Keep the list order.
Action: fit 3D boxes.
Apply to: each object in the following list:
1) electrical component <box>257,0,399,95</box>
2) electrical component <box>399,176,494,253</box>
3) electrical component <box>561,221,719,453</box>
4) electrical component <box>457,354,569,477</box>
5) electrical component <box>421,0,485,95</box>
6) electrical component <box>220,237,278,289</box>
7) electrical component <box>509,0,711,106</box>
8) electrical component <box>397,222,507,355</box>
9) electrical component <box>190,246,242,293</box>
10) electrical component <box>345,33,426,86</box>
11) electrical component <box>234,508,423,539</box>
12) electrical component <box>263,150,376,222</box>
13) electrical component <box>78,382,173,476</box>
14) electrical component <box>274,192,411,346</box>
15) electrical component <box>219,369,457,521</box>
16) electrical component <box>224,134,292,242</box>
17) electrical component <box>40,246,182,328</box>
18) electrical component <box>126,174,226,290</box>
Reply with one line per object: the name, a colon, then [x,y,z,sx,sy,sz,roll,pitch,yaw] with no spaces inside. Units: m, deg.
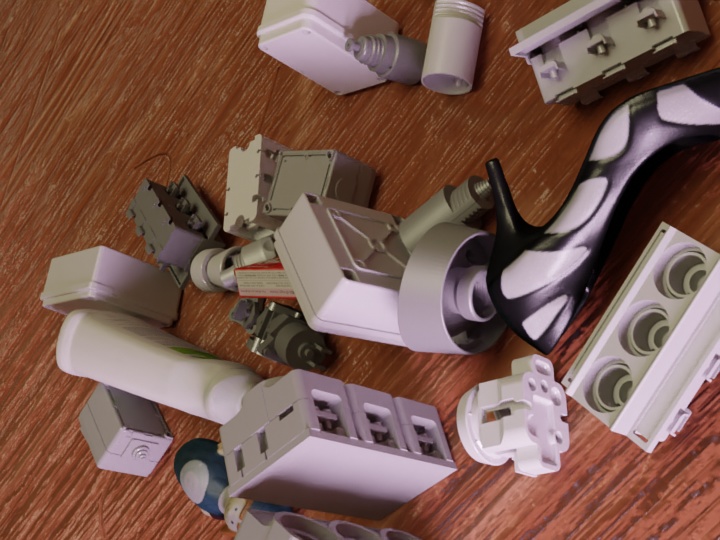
electrical component: [-0.028,-0.213,0.980,0.078,0.113,0.057,-7,66,46]
electrical component: [0.074,-0.044,0.847,0.081,0.043,0.043,-39,48,30]
electrical component: [0.191,0.043,0.666,0.079,0.063,0.121,41,105,48]
electrical component: [0.104,0.103,0.741,0.057,0.058,0.078,-20,60,38]
electrical component: [0.079,-0.194,0.906,0.043,0.043,0.081,-3,71,47]
electrical component: [-0.101,-0.002,1.010,0.062,0.043,0.043,-24,53,8]
electrical component: [0.180,-0.167,0.767,0.121,0.079,0.063,-24,79,40]
electrical component: [0.068,0.015,0.790,0.064,0.099,0.099,8,80,43]
electrical component: [-0.134,0.000,1.057,0.055,0.045,0.045,-3,71,47]
electrical component: [0.023,-0.188,0.944,0.040,0.078,0.040,-24,62,56]
electrical component: [-0.009,0.214,0.744,0.089,0.150,0.061,28,95,49]
electrical component: [-0.038,-0.069,0.967,0.096,0.061,0.061,6,78,48]
electrical component: [-0.237,0.166,1.084,0.061,0.062,0.096,-55,42,15]
electrical component: [0.000,0.000,0.856,0.056,0.109,0.108,-55,41,28]
electrical component: [-0.016,0.128,0.790,0.089,0.150,0.061,-40,49,30]
electrical component: [-0.091,-0.075,1.033,0.050,0.056,0.089,-20,60,42]
electrical component: [-0.262,0.022,1.138,0.109,0.109,0.056,-10,64,45]
electrical component: [-0.195,-0.046,1.121,0.078,0.063,0.121,-58,37,13]
